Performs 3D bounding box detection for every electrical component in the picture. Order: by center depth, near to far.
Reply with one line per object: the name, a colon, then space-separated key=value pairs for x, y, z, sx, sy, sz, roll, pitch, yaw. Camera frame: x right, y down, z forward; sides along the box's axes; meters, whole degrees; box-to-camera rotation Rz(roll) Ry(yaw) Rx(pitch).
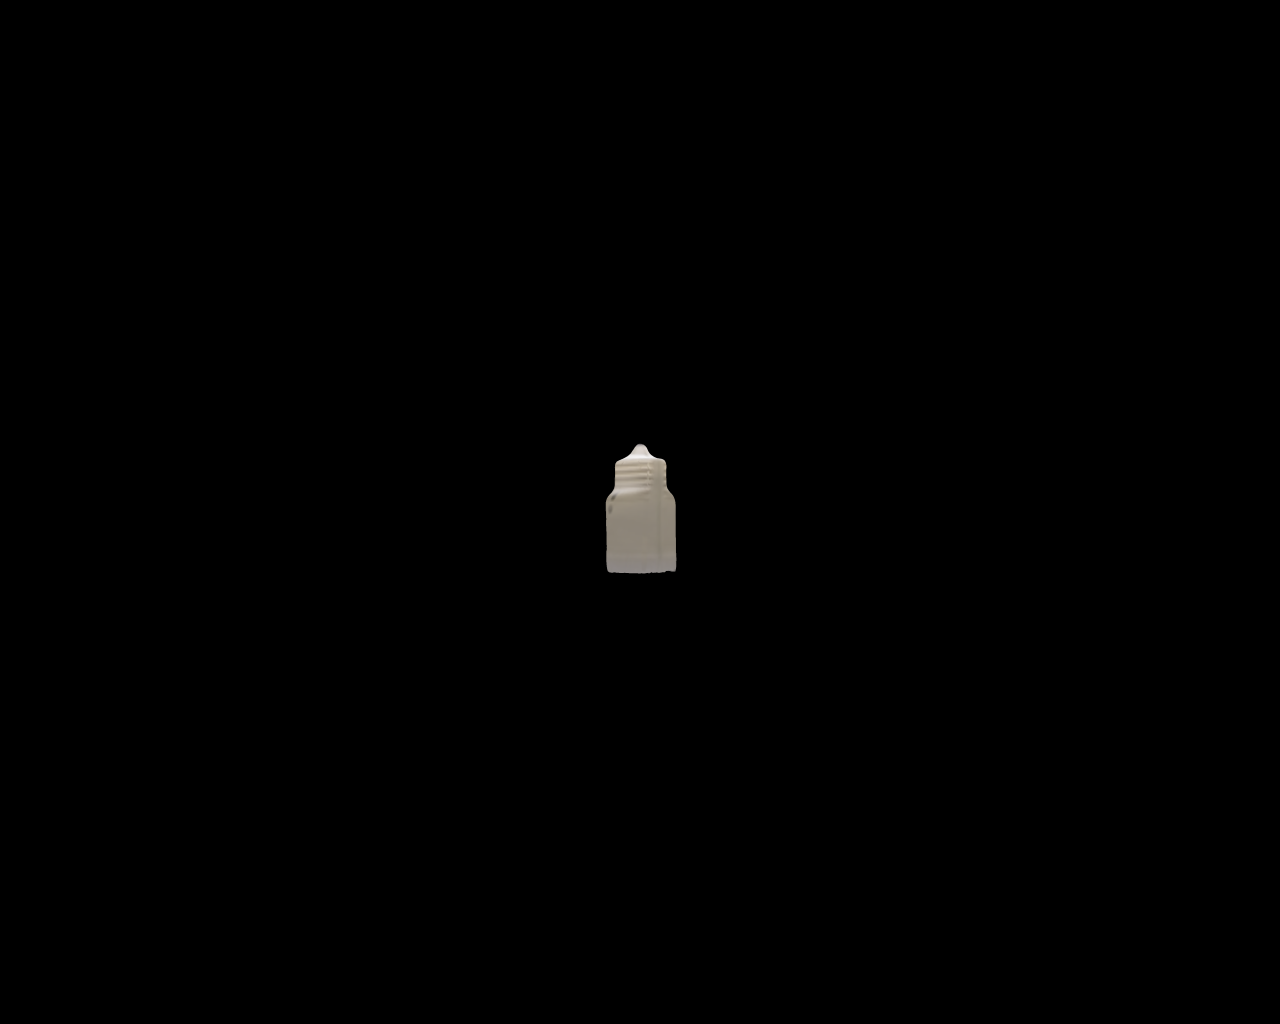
electrical component: x=0.001 y=-0.003 z=0.650 sx=0.043 sy=0.081 sz=0.043 roll=0 pitch=0 yaw=0
